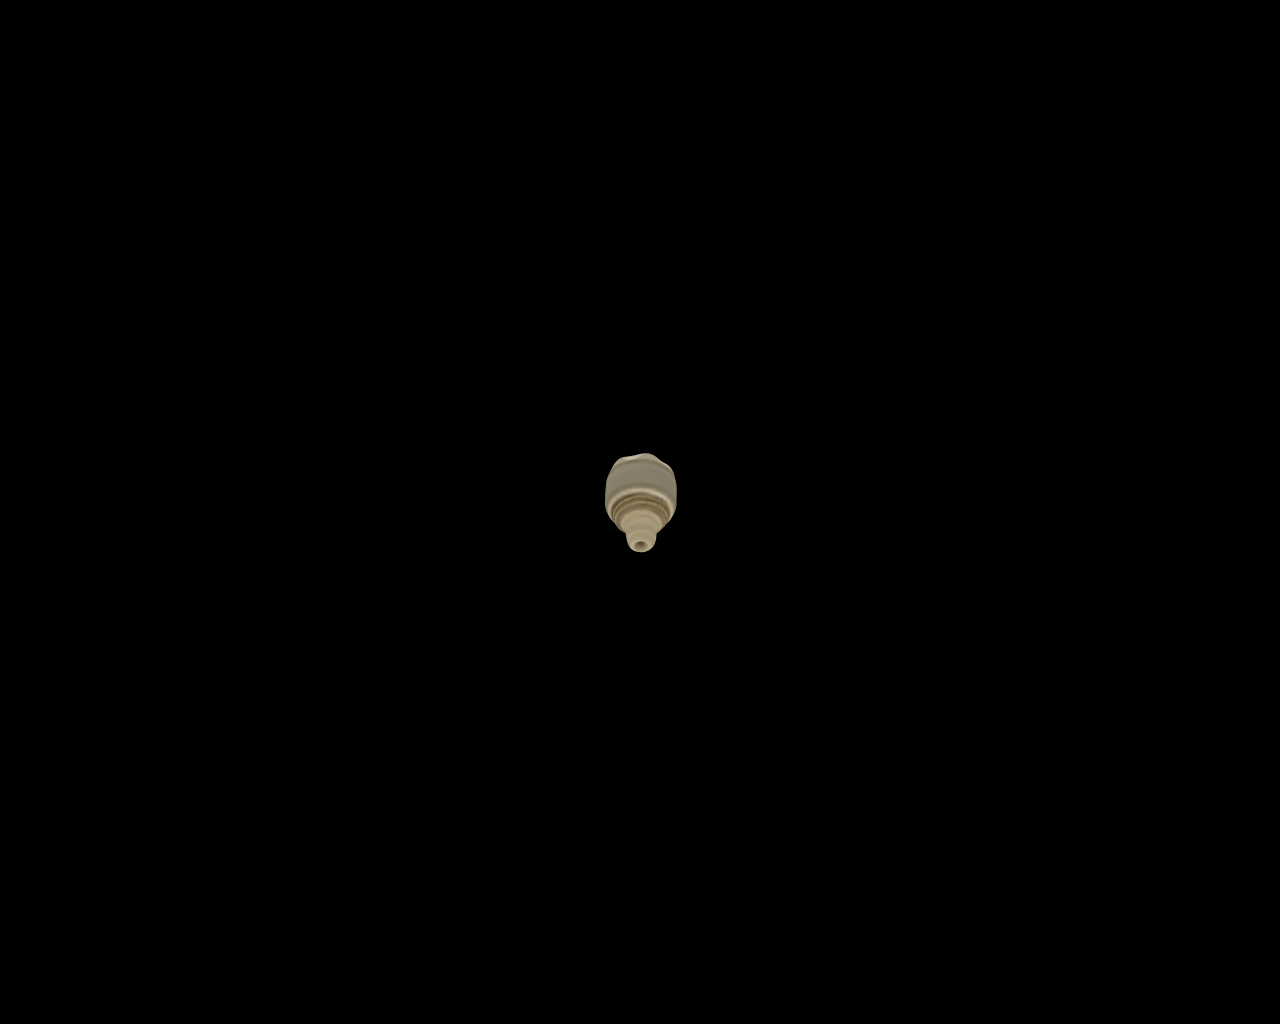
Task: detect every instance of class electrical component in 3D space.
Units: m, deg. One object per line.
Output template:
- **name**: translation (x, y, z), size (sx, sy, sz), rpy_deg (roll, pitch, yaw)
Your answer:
- **electrical component**: translation (0.001, -0.003, 0.650), size (0.043, 0.062, 0.043), rpy_deg (0, -41, 0)
